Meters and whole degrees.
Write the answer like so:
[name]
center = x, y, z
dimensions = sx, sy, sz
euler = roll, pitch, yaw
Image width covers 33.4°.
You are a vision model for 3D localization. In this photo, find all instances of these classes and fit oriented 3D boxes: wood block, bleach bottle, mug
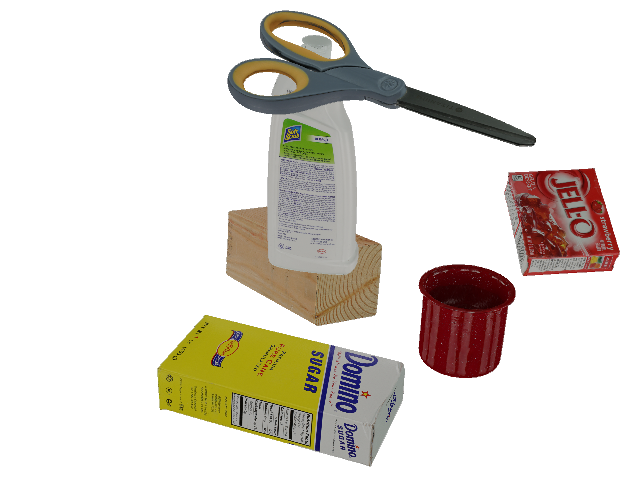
[wood block]
center = -0.025, 0.025, 1.300
dimensions = 0.090, 0.090, 0.206
euler = -7, 19, -34
[bleach bottle]
center = -0.003, -0.087, 1.104
dimensions = 0.102, 0.251, 0.068
euler = 6, 31, 4
[mug]
center = 0.137, 0.075, 1.052
dimensions = 0.093, 0.081, 0.117
euler = -3, 28, -11

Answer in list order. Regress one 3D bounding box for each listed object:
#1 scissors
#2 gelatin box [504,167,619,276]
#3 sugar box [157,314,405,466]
[scissors]
center = 0.024, -0.085, 0.658
dimensions = 0.096, 0.016, 0.202
euler = -38, 57, -23
[gelatin box]
center = 0.192, -0.016, 0.856
dimensions = 0.073, 0.089, 0.030
euler = -3, -36, -2
[sugar box]
center = -0.029, 0.113, 0.837
dimensions = 0.176, 0.048, 0.093
euler = 9, 28, 16
